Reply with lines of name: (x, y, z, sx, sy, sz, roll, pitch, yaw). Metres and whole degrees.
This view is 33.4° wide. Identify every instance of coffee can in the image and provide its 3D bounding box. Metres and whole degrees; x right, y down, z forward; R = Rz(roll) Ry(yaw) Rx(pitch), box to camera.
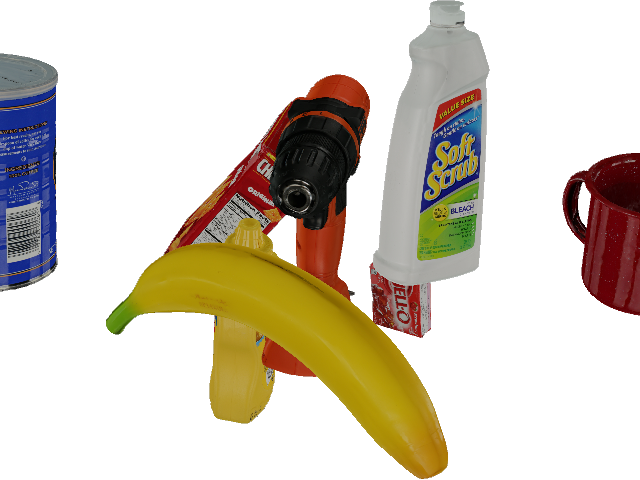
coffee can: (-0.232, -0.049, 0.731, 0.103, 0.140, 0.103, 5, 22, -2)

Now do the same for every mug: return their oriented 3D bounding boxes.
mug: (0.213, -0.007, 0.729, 0.093, 0.081, 0.117, -26, 39, -34)

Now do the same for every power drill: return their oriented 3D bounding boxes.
power drill: (-0.004, -0.004, 0.728, 0.057, 0.188, 0.184, 10, 28, 7)

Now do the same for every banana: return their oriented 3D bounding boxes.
banana: (-0.018, 0.045, 0.523, 0.198, 0.070, 0.037, 22, 21, 27)

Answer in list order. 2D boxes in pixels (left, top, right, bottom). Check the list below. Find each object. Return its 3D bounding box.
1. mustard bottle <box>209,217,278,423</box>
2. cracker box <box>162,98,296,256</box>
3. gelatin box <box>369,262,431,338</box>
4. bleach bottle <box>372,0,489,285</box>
mustard bottle: (-0.066, 0.063, 0.937, 0.058, 0.192, 0.096, 10, 36, 6)
cracker box: (-0.085, -0.044, 1.209, 0.072, 0.214, 0.164, 39, 26, -9)
gelatin box: (0.101, 0.072, 1.348, 0.073, 0.089, 0.030, 15, 33, 33)
bleach bottle: (0.103, -0.090, 0.973, 0.102, 0.251, 0.068, -11, 24, -26)
